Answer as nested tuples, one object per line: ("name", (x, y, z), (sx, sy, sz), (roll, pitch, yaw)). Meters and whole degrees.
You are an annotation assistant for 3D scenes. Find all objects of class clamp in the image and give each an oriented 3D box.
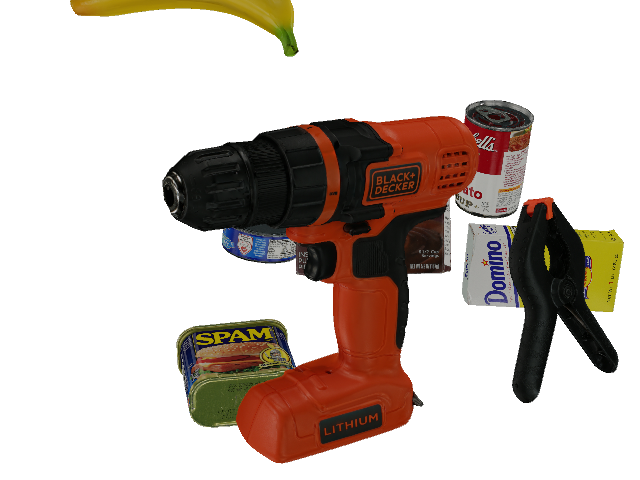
("clamp", (0.193, 0.052, 0.910), (0.120, 0.171, 0.039), (-23, 7, -40))

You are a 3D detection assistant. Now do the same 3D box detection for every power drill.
("power drill", (-0.002, 0.026, 0.580), (0.184, 0.188, 0.057), (-10, 30, -30))

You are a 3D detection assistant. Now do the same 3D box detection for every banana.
("banana", (-0.102, -0.195, 0.855), (0.198, 0.069, 0.037), (12, -41, 15))

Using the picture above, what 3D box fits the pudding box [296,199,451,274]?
("pudding box", (0.039, -0.019, 0.780), (0.113, 0.090, 0.039), (-1, -4, 14))

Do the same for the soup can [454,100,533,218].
("soup can", (0.174, -0.082, 1.082), (0.068, 0.102, 0.068), (2, 31, -2))

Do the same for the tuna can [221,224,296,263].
("tuna can", (-0.062, -0.006, 1.132), (0.086, 0.034, 0.086), (8, 20, -3))

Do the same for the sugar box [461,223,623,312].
("sugar box", (0.260, 0.033, 1.258), (0.176, 0.093, 0.048), (1, 20, -2))

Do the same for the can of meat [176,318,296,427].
("can of meat", (-0.071, 0.117, 0.938), (0.102, 0.057, 0.084), (-5, 27, -11))
